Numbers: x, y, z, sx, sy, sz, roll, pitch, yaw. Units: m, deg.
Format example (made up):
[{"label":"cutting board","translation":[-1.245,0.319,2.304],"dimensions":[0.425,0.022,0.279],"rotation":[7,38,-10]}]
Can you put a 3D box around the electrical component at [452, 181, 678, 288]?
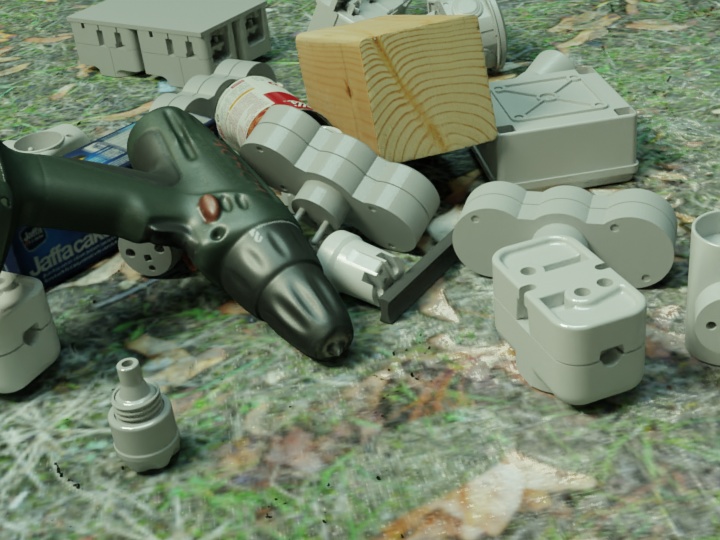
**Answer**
[{"label":"electrical component","translation":[0.126,-0.014,0.676],"dimensions":[0.138,0.052,0.073],"rotation":[5,34,17]}]

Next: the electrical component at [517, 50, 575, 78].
[{"label":"electrical component","translation":[0.152,-0.157,0.927],"dimensions":[0.044,0.044,0.065],"rotation":[19,44,37]}]

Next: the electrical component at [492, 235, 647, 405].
[{"label":"electrical component","translation":[0.115,0.029,0.597],"dimensions":[0.054,0.059,0.095],"rotation":[-15,31,-14]}]

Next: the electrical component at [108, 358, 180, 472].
[{"label":"electrical component","translation":[-0.116,0.074,0.566],"dimensions":[0.035,0.061,0.035],"rotation":[-5,30,3]}]

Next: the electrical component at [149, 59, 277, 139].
[{"label":"electrical component","translation":[-0.114,-0.141,0.941],"dimensions":[0.074,0.052,0.138],"rotation":[13,36,30]}]

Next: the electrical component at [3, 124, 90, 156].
[{"label":"electrical component","translation":[-0.276,-0.088,0.892],"dimensions":[0.079,0.044,0.077],"rotation":[8,34,24]}]

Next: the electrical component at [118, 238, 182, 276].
[{"label":"electrical component","translation":[-0.140,-0.027,0.760],"dimensions":[0.045,0.045,0.055],"rotation":[4,32,17]}]

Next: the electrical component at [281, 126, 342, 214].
[{"label":"electrical component","translation":[-0.030,-0.075,0.807],"dimensions":[0.066,0.055,0.048],"rotation":[3,32,17]}]

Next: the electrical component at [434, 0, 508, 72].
[{"label":"electrical component","translation":[0.104,-0.223,1.011],"dimensions":[0.051,0.080,0.080],"rotation":[-16,31,-6]}]

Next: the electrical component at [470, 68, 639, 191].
[{"label":"electrical component","translation":[0.145,-0.107,0.827],"dimensions":[0.109,0.056,0.108],"rotation":[-9,30,-4]}]

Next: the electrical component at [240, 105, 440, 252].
[{"label":"electrical component","translation":[-0.022,-0.050,0.734],"dimensions":[0.138,0.052,0.073],"rotation":[28,65,7]}]

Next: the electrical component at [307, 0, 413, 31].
[{"label":"electrical component","translation":[0.002,-0.263,1.108],"dimensions":[0.063,0.078,0.121],"rotation":[33,41,7]}]

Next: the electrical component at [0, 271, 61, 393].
[{"label":"electrical component","translation":[-0.234,0.037,0.655],"dimensions":[0.095,0.059,0.053],"rotation":[9,34,26]}]

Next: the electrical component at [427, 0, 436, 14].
[{"label":"electrical component","translation":[0.095,-0.244,1.086],"dimensions":[0.081,0.042,0.064],"rotation":[19,42,37]}]

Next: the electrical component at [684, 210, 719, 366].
[{"label":"electrical component","translation":[0.199,0.019,0.580],"dimensions":[0.043,0.077,0.079],"rotation":[2,32,15]}]

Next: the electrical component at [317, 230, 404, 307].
[{"label":"electrical component","translation":[0.000,0.000,0.692],"dimensions":[0.046,0.040,0.040],"rotation":[23,41,32]}]

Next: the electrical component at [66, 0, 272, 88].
[{"label":"electrical component","translation":[-0.198,-0.244,1.126],"dimensions":[0.186,0.060,0.105],"rotation":[14,36,31]}]
